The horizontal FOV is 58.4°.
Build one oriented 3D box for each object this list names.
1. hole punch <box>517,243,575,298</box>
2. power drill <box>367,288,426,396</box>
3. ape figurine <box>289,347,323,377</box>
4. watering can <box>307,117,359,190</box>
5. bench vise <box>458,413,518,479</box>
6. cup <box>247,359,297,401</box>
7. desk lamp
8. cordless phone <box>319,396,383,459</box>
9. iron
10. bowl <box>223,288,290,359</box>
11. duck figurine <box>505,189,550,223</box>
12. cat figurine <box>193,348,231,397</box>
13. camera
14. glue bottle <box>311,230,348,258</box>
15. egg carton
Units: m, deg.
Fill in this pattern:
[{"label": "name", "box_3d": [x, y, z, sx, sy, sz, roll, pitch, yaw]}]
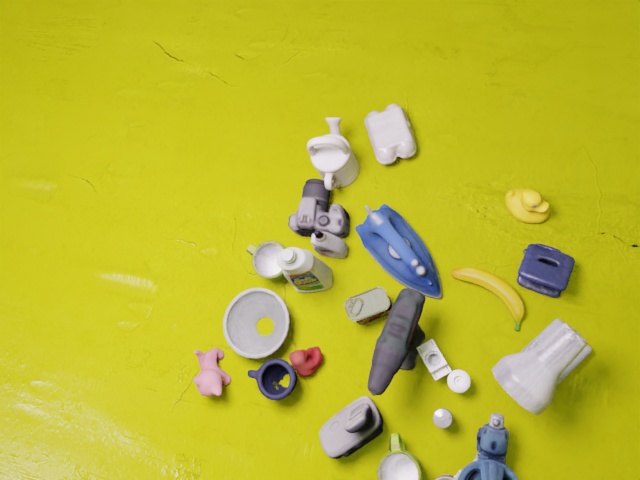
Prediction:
[{"label": "hole punch", "box_3d": [0.487, 0.060, 1.242, 0.108, 0.091, 0.101, 20, 81, 19]}, {"label": "power drill", "box_3d": [0.168, 0.222, 1.218, 0.075, 0.209, 0.230, 17, 80, 19]}, {"label": "ape figurine", "box_3d": [-0.038, 0.275, 1.320, 0.077, 0.092, 0.076, 14, 79, 18]}, {"label": "watering can", "box_3d": [0.026, -0.212, 1.383, 0.101, 0.194, 0.173, -19, 71, 9]}, {"label": "bench vise", "box_3d": [0.320, 0.448, 1.109, 0.121, 0.220, 0.207, -11, 72, 12]}, {"label": "cup", "box_3d": [-0.101, 0.321, 1.322, 0.117, 0.095, 0.092, 7, 77, 16]}, {"label": "desk lamp", "box_3d": [0.445, 0.242, 1.137, 0.203, 0.214, 0.117, -44, 69, 0]}, {"label": "cordless phone", "box_3d": [0.056, 0.400, 1.211, 0.147, 0.185, 0.094, -39, 69, 2]}, {"label": "iron", "box_3d": [0.187, 0.024, 1.304, 0.118, 0.142, 0.258, -41, 69, 1]}, {"label": "bowl", "box_3d": [-0.143, 0.202, 1.376, 0.167, 0.075, 0.167, -4, 74, 14]}, {"label": "duck figurine", "box_3d": [0.469, -0.086, 1.290, 0.104, 0.086, 0.077, 32, 85, 20]}, {"label": "cat figurine", "box_3d": [-0.265, 0.317, 1.354, 0.067, 0.118, 0.127, -27, 70, 6]}, {"label": "camera", "box_3d": [-0.001, -0.081, 1.403, 0.143, 0.101, 0.137, 3, 76, 16]}, {"label": "glue bottle", "box_3d": [0.012, 0.005, 1.338, 0.078, 0.173, 0.037, 4, 76, 16]}, {"label": "egg carton", "box_3d": [0.176, -0.263, 1.424, 0.107, 0.069, 0.150, -20, 71, 9]}]
